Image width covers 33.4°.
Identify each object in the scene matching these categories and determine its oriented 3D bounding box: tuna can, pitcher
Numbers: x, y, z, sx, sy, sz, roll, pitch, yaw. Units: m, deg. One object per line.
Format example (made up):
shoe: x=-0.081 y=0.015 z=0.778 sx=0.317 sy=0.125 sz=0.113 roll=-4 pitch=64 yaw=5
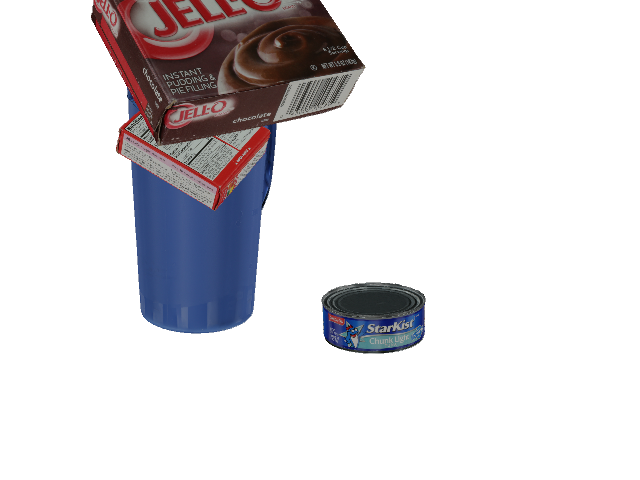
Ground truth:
tuna can: x=0.044 y=0.063 z=0.882 sx=0.086 sy=0.034 sz=0.086 roll=-1 pitch=16 yaw=0
pitcher: x=-0.107 y=-0.045 z=1.002 sx=0.149 sy=0.243 sz=0.145 roll=-1 pitch=14 yaw=-11

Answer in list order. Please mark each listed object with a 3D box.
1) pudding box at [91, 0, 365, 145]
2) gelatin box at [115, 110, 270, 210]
pudding box: x=-0.048 y=-0.101 z=0.543 sx=0.113 sy=0.090 sz=0.039 roll=-14 pitch=-28 yaw=-32
gelatin box: x=-0.093 y=-0.072 z=0.786 sx=0.089 sy=0.073 sz=0.030 roll=30 pitch=-40 yaw=8
